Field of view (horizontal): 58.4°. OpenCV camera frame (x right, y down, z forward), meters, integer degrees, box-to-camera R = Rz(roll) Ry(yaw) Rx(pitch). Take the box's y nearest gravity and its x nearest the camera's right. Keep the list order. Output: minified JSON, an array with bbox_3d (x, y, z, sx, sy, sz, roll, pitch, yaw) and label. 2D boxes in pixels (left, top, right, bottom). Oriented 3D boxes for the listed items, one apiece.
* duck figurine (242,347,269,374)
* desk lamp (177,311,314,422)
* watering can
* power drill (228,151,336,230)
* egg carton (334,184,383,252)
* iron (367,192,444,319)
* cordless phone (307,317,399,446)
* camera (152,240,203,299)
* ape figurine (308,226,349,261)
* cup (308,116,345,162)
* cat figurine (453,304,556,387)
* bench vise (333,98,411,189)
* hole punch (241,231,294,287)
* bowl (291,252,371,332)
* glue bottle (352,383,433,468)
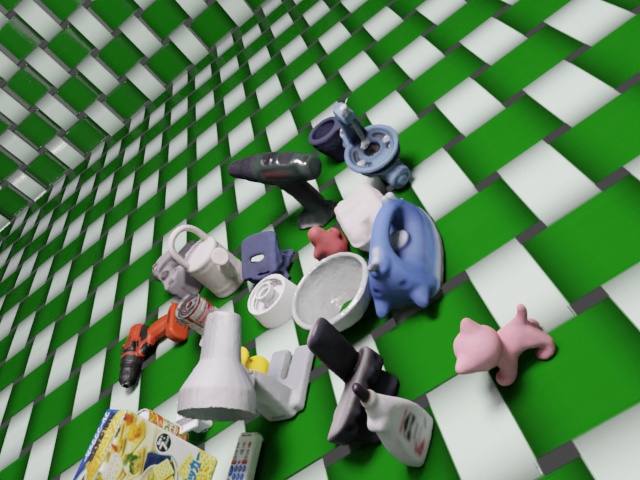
[{"bbox_3d":[-0.153,0.251,1.075,0.077,0.086,0.105,5,57,48],"label":"duck figurine"},{"bbox_3d":[-0.125,0.227,0.957,0.117,0.214,0.203,-19,42,33],"label":"desk lamp"},{"bbox_3d":[-0.261,0.040,1.313,0.172,0.195,0.101,-18,42,33],"label":"watering can"},{"bbox_3d":[-0.069,-0.116,1.266,0.228,0.209,0.076,-9,48,41],"label":"power drill"},{"bbox_3d":[0.092,-0.046,1.149,0.107,0.070,0.150,-39,34,8],"label":"egg carton"},{"bbox_3d":[0.133,0.000,0.994,0.118,0.142,0.258,-20,41,31],"label":"iron"},{"bbox_3d":[0.023,0.210,0.847,0.093,0.186,0.148,-10,47,40],"label":"cordless phone"},{"bbox_3d":[-0.349,0.067,1.460,0.137,0.101,0.142,-49,34,-7],"label":"camera"},{"bbox_3d":[0.011,0.004,1.161,0.078,0.092,0.076,-45,34,0],"label":"ape figurine"},{"bbox_3d":[0.043,-0.239,1.382,0.117,0.095,0.092,-8,48,41],"label":"cup"},{"bbox_3d":[0.234,0.136,0.767,0.128,0.118,0.067,-40,34,6],"label":"cat figurine"},{"bbox_3d":[0.075,-0.205,1.201,0.206,0.220,0.121,16,66,52],"label":"bench vise"},{"bbox_3d":[-0.123,0.044,1.258,0.108,0.091,0.101,-17,43,34],"label":"hole punch"},{"bbox_3d":[0.034,0.108,1.043,0.167,0.075,0.167,-27,38,24],"label":"bowl"},{"bbox_3d":[0.092,0.235,0.760,0.037,0.174,0.078,-12,46,38],"label":"glue bottle"}]
